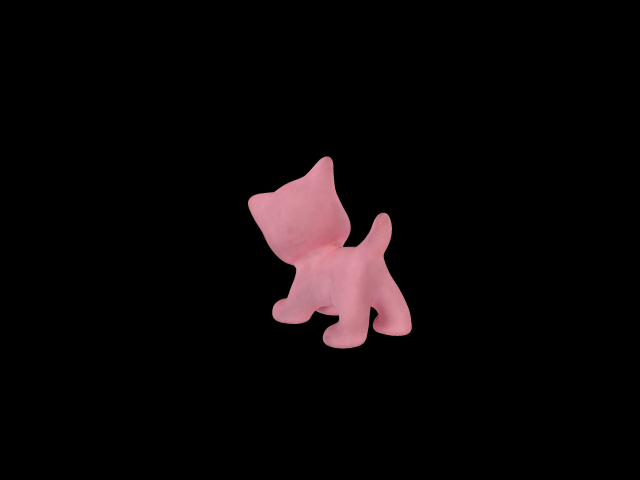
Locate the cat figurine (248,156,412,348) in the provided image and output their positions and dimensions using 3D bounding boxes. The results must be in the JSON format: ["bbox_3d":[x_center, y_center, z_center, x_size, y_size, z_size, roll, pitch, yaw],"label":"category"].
[{"bbox_3d":[0.004,0.001,0.400,0.067,0.118,0.127,-8,13,-39],"label":"cat figurine"}]
